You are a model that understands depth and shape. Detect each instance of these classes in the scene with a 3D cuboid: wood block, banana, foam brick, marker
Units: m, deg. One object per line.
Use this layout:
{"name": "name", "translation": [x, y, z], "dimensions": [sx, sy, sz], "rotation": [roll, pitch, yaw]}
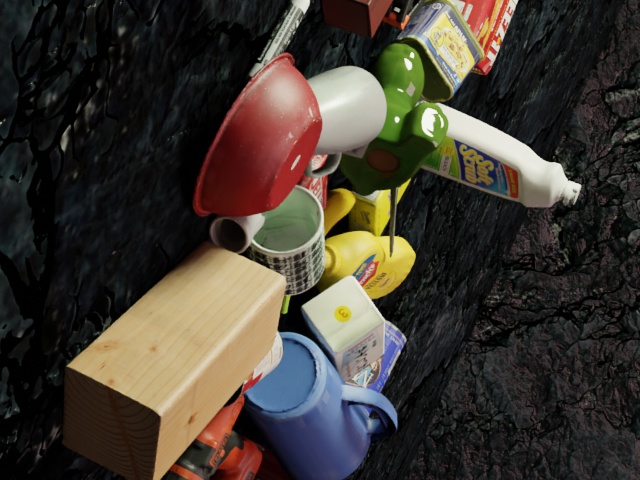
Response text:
{"name": "wood block", "translation": [-0.119, 0.099, 0.908], "dimensions": [0.205, 0.090, 0.091], "rotation": [-47, 156, -50]}
{"name": "banana", "translation": [-0.008, -0.007, 1.221], "dimensions": [0.197, 0.037, 0.070], "rotation": [-56, 165, -36]}
{"name": "foam brick", "translation": [0.041, -0.245, 1.025], "dimensions": [0.078, 0.051, 0.053], "rotation": [-61, 162, -21]}
{"name": "marker", "translation": [-0.030, -0.186, 0.933], "dimensions": [0.121, 0.020, 0.020], "rotation": [-63, 164, -15]}

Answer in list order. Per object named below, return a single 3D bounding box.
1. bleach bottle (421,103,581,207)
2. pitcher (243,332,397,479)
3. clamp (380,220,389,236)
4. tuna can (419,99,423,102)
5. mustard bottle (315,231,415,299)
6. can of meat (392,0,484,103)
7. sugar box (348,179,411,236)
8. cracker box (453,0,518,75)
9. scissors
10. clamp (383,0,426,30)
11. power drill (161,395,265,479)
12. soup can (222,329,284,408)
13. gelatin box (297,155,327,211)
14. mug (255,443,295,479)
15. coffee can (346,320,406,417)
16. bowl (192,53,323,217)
{"name": "bleach bottle", "translation": [0.243, -0.114, 1.493], "dimensions": [0.068, 0.251, 0.103], "rotation": [-52, 158, -42]}
{"name": "pitcher", "translation": [-0.010, 0.202, 1.290], "dimensions": [0.149, 0.145, 0.242], "rotation": [-44, 153, -11]}
{"name": "clamp", "translation": [0.054, 0.051, 1.501], "dimensions": [0.210, 0.036, 0.164], "rotation": [-59, 162, -18]}
{"name": "tuna can", "translation": [0.131, -0.219, 1.383], "dimensions": [0.086, 0.034, 0.086], "rotation": [-57, 161, -32]}
{"name": "mustard bottle", "translation": [0.041, 0.031, 1.343], "dimensions": [0.096, 0.058, 0.191], "rotation": [-43, 155, 21]}
{"name": "can of meat", "translation": [0.142, -0.230, 1.300], "dimensions": [0.102, 0.058, 0.083], "rotation": [53, 55, -24]}
{"name": "sugar box", "translation": [0.094, -0.090, 1.419], "dimensions": [0.176, 0.048, 0.093], "rotation": [-58, 162, -26]}
{"name": "cracker box", "translation": [0.217, -0.325, 1.448], "dimensions": [0.164, 0.072, 0.213], "rotation": [-68, 165, 4]}
{"name": "scissors", "translation": [0.101, -0.083, 1.297], "dimensions": [0.016, 0.096, 0.202], "rotation": [-3, 85, -29]}
{"name": "clamp", "translation": [0.123, -0.314, 1.219], "dimensions": [0.171, 0.039, 0.120], "rotation": [-61, 159, -1]}
{"name": "power drill", "translation": [-0.126, 0.259, 1.163], "dimensions": [0.184, 0.057, 0.187], "rotation": [-61, 163, -19]}
{"name": "soup can", "translation": [-0.087, 0.121, 1.082], "dimensions": [0.102, 0.068, 0.068], "rotation": [-31, 141, -65]}
{"name": "gelatin box", "translation": [-0.019, -0.044, 1.143], "dimensions": [0.073, 0.030, 0.089], "rotation": [-57, 161, -33]}
{"name": "mug", "translation": [-0.039, 0.286, 1.438], "dimensions": [0.093, 0.081, 0.117], "rotation": [-28, 139, -66]}
{"name": "coffee can", "translation": [0.050, 0.185, 1.552], "dimensions": [0.140, 0.103, 0.103], "rotation": [-61, 163, -21]}
{"name": "bowl", "translation": [-0.044, -0.078, 0.924], "dimensions": [0.162, 0.055, 0.162], "rotation": [-57, 171, -16]}
